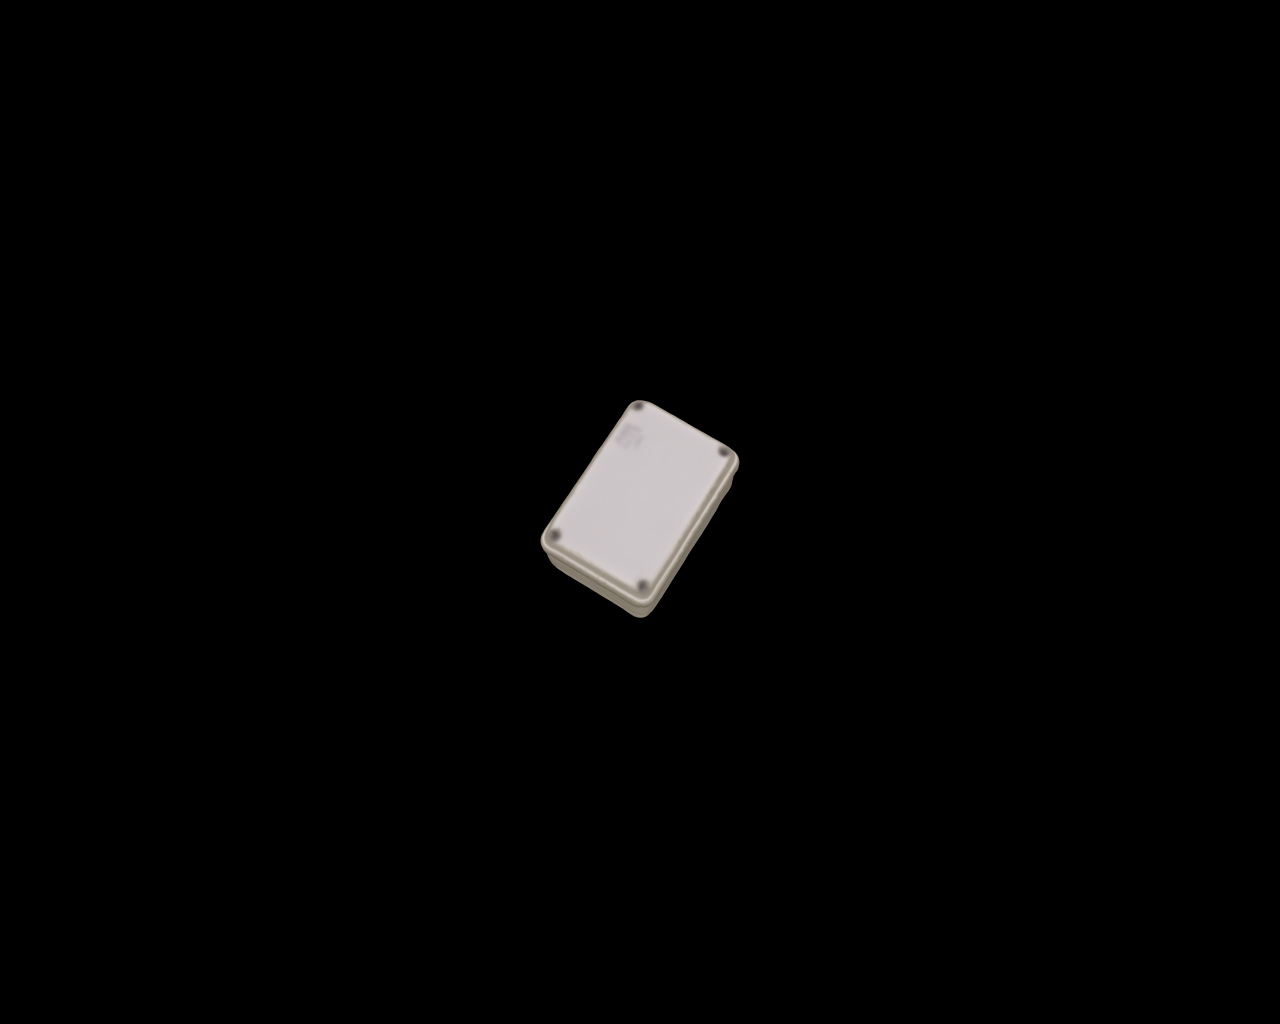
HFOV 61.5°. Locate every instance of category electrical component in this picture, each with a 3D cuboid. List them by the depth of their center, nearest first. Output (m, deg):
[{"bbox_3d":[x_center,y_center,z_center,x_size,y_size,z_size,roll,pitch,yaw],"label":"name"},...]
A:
[{"bbox_3d":[0.001,-0.003,0.650,0.078,0.113,0.057,30,-15,9],"label":"electrical component"}]
